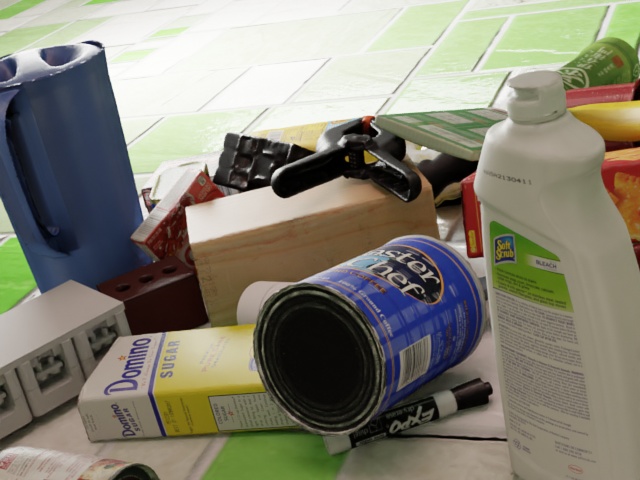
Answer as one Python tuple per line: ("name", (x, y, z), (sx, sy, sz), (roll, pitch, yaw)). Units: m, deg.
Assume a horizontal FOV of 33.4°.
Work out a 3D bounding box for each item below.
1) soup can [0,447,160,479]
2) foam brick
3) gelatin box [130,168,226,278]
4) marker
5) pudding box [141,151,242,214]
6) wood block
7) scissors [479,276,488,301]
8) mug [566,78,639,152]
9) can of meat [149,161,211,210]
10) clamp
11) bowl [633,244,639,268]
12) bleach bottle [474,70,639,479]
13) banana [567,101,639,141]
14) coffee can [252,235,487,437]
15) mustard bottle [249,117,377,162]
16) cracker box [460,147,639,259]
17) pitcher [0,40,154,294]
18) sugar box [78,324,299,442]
("soup can", (-0.157, 0.168, 0.667), (0.102, 0.068, 0.068), (1, 27, 29))
("foam brick", (-0.145, 0.055, 0.930), (0.078, 0.051, 0.053), (-22, 26, -21))
("gelatin box", (-0.119, -0.010, 0.981), (0.030, 0.073, 0.089), (15, 62, 51))
("marker", (0.061, 0.119, 0.726), (0.121, 0.020, 0.020), (-17, 24, -9))
("pudding box", (-0.137, -0.068, 1.216), (0.113, 0.039, 0.090), (-7, 24, 13))
("wood block", (-0.006, 0.002, 0.934), (0.206, 0.090, 0.091), (-14, 24, -4))
("scissors", (0.127, 0.044, 0.802), (0.202, 0.016, 0.096), (-15, 26, 40))
("mug", (0.287, -0.108, 1.050), (0.082, 0.093, 0.117), (-1, -5, 36))
("can of meat", (-0.130, -0.022, 1.054), (0.057, 0.084, 0.102), (-11, 24, 3))
("clamp", (0.022, -0.069, 0.910), (0.120, 0.039, 0.171), (4, 20, -1))
("bowl", (0.254, 0.056, 0.725), (0.162, 0.055, 0.162), (-11, 24, 5))
("bleach bottle", (0.141, 0.030, 0.596), (0.068, 0.251, 0.103), (-30, 29, -35))
("banana", (0.282, -0.104, 0.920), (0.069, 0.037, 0.198), (-5, 5, -29))
("coffee can", (0.037, 0.061, 0.727), (0.103, 0.103, 0.140), (5, 16, 35))
("mustard bottle", (0.013, -0.102, 1.192), (0.192, 0.058, 0.096), (-8, 25, 12))
("cracker box", (0.232, -0.038, 0.874), (0.214, 0.072, 0.164), (-5, 7, 16))
("pitcher", (-0.232, -0.047, 0.962), (0.149, 0.243, 0.145), (-28, 28, -31))
("sugar box", (-0.084, 0.104, 0.801), (0.176, 0.048, 0.093), (-5, 25, 15))
